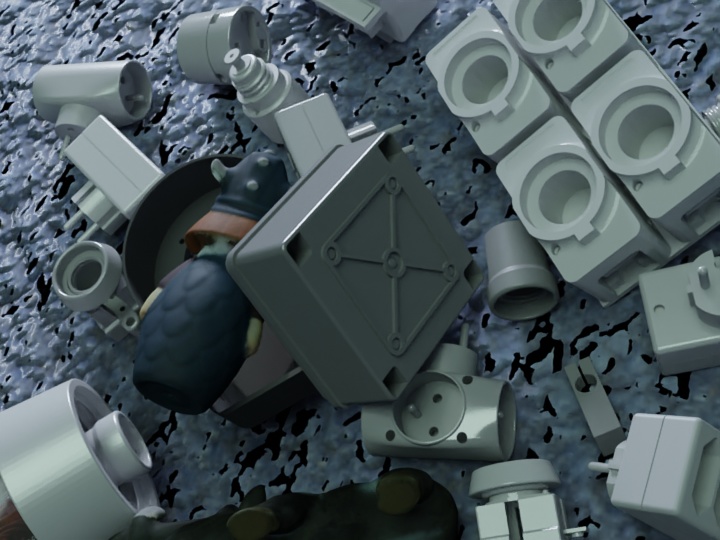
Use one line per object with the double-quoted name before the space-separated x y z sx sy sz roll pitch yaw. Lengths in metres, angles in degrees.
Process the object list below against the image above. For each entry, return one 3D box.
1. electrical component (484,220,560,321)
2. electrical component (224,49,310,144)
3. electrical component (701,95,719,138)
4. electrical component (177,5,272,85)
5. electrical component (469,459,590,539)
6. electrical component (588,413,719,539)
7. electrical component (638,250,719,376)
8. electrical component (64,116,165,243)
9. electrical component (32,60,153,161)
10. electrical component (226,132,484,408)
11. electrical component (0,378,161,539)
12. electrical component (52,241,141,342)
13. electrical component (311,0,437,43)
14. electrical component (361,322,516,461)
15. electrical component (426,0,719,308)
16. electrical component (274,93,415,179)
"electrical component" 0.091 0.000 0.618 0.040 0.040 0.046 -15 56 15
"electrical component" -0.062 -0.118 0.719 0.040 0.078 0.040 -20 49 25
"electrical component" 0.212 -0.085 0.612 0.061 0.035 0.035 -28 58 10
"electrical component" -0.097 -0.158 0.763 0.047 0.055 0.055 2 66 28
"electrical component" 0.083 0.129 0.554 0.066 0.048 0.055 -13 69 16
"electrical component" 0.149 0.104 0.532 0.077 0.066 0.047 -4 60 53
"electrical component" 0.188 0.013 0.550 0.083 0.075 0.047 -13 61 16
"electrical component" -0.173 -0.050 0.744 0.075 0.047 0.083 -46 58 -4
"electrical component" -0.201 -0.115 0.790 0.077 0.043 0.079 1 67 23
"electrical component" 0.000 0.000 0.585 0.056 0.108 0.108 -12 30 48
"electrical component" -0.157 0.114 0.625 0.060 0.108 0.108 -31 58 -2
"electrical component" -0.170 0.011 0.708 0.048 0.055 0.066 -40 57 0
"electrical component" -0.008 -0.211 0.747 0.121 0.063 0.078 37 83 32
"electrical component" 0.046 0.066 0.600 0.077 0.044 0.079 -2 64 22
"electrical component" 0.124 -0.087 0.618 0.105 0.060 0.186 -40 56 20
"electrical component" -0.003 -0.071 0.687 0.076 0.047 0.083 -22 58 -4
